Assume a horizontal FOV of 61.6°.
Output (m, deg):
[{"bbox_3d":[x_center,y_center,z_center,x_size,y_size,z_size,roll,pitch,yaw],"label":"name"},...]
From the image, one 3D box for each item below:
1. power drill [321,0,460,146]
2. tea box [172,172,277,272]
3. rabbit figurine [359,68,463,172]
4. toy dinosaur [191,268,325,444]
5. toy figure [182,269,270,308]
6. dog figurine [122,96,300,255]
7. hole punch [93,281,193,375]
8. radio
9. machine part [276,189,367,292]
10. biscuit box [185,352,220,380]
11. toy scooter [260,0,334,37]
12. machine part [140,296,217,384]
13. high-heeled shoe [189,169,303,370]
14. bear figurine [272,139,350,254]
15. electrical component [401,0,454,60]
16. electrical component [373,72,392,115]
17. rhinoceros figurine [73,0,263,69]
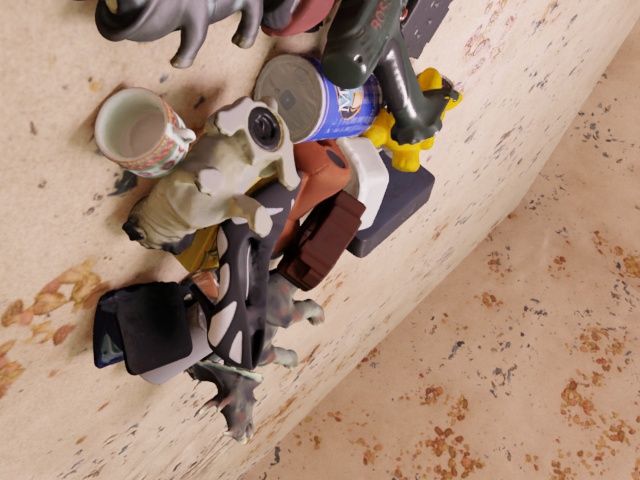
[{"bbox_3d":[0.101,-0.236,0.657,0.232,0.086,0.207,-60,138,-26],"label":"power drill"},{"bbox_3d":[-0.128,-0.045,0.719,0.098,0.068,0.169,-13,139,-57],"label":"tea box"},{"bbox_3d":[0.167,-0.203,0.899,0.162,0.122,0.173,-45,-178,-6],"label":"rabbit figurine"},{"bbox_3d":[-0.099,0.140,0.945,0.192,0.131,0.404,19,94,-56],"label":"toy dinosaur"},{"bbox_3d":[-0.158,0.068,0.856,0.154,0.058,0.064,-17,136,-18],"label":"toy figure"},{"bbox_3d":[-0.133,-0.074,0.612,0.121,0.191,0.172,51,51,-30],"label":"dog figurine"},{"bbox_3d":[-0.251,0.118,0.744,0.092,0.115,0.142,-9,180,40],"label":"hole punch"},{"bbox_3d":[0.113,-0.078,1.067,0.229,0.131,0.073,-41,158,-21],"label":"radio"},{"bbox_3d":[-0.002,-0.003,0.839,0.179,0.056,0.179,-51,-169,14],"label":"machine part"},{"bbox_3d":[-0.180,0.173,1.028,0.203,0.063,0.059,-37,157,-29],"label":"biscuit box"},{"bbox_3d":[0.006,-0.285,0.546,0.183,0.075,0.135,-60,159,18],"label":"toy scooter"},{"bbox_3d":[-0.211,0.157,0.834,0.243,0.079,0.079,-34,168,29],"label":"machine part"},{"bbox_3d":[-0.070,0.040,0.682,0.248,0.145,0.086,-50,160,12],"label":"high-heeled shoe"},{"bbox_3d":[-0.050,-0.071,0.796,0.196,0.132,0.120,-42,164,29],"label":"bear figurine"},{"bbox_3d":[0.135,-0.324,0.764,0.134,0.058,0.115,-16,145,-55],"label":"electrical component"},{"bbox_3d":[0.092,-0.249,0.794,0.048,0.075,0.119,-44,157,-11],"label":"electrical component"},{"bbox_3d":[-0.118,-0.204,0.434,0.190,0.073,0.112,-29,154,-44],"label":"rhinoceros figurine"}]
